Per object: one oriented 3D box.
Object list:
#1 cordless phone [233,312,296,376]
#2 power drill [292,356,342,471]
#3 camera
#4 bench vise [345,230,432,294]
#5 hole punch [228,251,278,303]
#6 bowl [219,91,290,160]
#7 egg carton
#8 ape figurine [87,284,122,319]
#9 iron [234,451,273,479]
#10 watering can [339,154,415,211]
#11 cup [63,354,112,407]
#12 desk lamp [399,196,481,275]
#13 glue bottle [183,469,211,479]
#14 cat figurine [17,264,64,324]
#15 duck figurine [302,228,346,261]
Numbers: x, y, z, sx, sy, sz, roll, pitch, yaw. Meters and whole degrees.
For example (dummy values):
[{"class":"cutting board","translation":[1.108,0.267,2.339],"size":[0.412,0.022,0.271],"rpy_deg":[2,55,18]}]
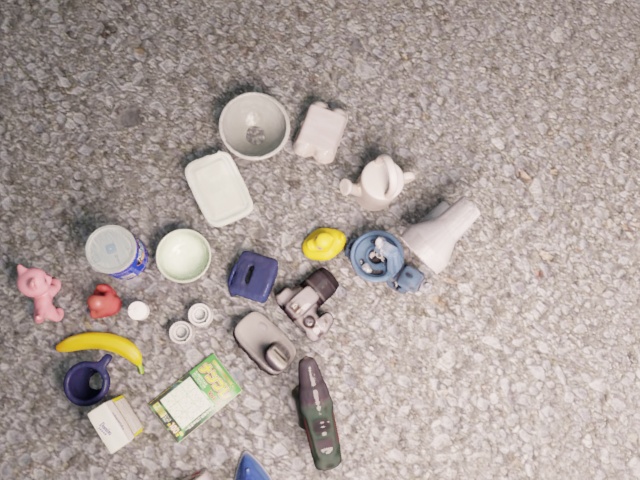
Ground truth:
[{"class":"cordless phone","translation":[-0.119,0.223,1.226],"size":[0.147,0.185,0.094],"rpy_deg":[42,79,2]},{"class":"power drill","translation":[-0.012,0.355,1.204],"size":[0.075,0.208,0.229],"rpy_deg":[-14,82,-8]},{"class":"camera","translation":[-0.012,0.138,1.295],"size":[0.137,0.100,0.143],"rpy_deg":[-42,87,-11]},{"class":"bench vise","translation":[0.165,0.042,1.270],"size":[0.207,0.219,0.121],"rpy_deg":[14,79,-4]},{"class":"hole punch","translation":[-0.152,0.085,1.293],"size":[0.101,0.091,0.109],"rpy_deg":[19,79,-3]},{"class":"bowl","translation":[-0.155,-0.260,1.359],"size":[0.167,0.074,0.167],"rpy_deg":[1,80,-6]},{"class":"egg carton","translation":[0.001,-0.259,1.379],"size":[0.107,0.069,0.150],"rpy_deg":[19,79,-3]},{"class":"ape figurine","translation":[-0.478,0.136,1.248],"size":[0.076,0.092,0.078],"rpy_deg":[31,79,0]},{"class":"iron","translation":[-0.129,0.580,1.187],"size":[0.119,0.141,0.258],"rpy_deg":[-14,82,-8]},{"class":"watering can","translation":[0.134,-0.131,1.309],"size":[0.173,0.194,0.101],"rpy_deg":[-34,85,-10]},{"class":"cup","translation":[-0.477,0.292,1.221],"size":[0.091,0.095,0.118],"rpy_deg":[36,79,1]},{"class":"desk lamp","translation":[0.268,-0.017,1.295],"size":[0.203,0.213,0.118],"rpy_deg":[-43,87,-11]},{"class":"glue bottle","translation":[-0.267,0.515,1.167],"size":[0.078,0.173,0.037],"rpy_deg":[-29,84,-10]},{"class":"cat figurine","translation":[-0.604,0.114,1.225],"size":[0.067,0.117,0.128],"rpy_deg":[-11,82,-8]},{"class":"duck figurine","translation":[0.012,0.005,1.327],"size":[0.104,0.086,0.077],"rpy_deg":[-17,83,-9]}]
